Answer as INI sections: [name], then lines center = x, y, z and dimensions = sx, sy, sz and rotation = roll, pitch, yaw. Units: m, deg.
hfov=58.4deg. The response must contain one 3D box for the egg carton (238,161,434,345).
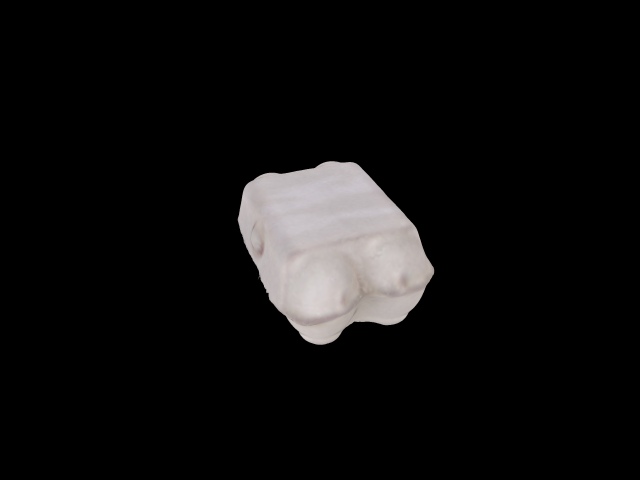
[egg carton]
center = 0.004, 0.001, 0.400
dimensions = 0.107, 0.069, 0.150
rotation = -13, 38, -18
